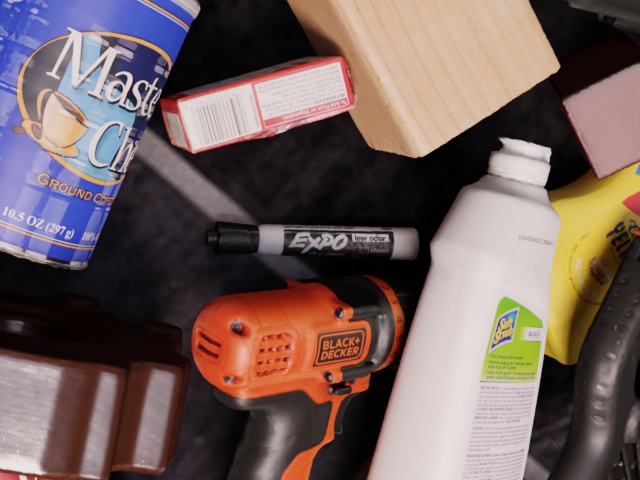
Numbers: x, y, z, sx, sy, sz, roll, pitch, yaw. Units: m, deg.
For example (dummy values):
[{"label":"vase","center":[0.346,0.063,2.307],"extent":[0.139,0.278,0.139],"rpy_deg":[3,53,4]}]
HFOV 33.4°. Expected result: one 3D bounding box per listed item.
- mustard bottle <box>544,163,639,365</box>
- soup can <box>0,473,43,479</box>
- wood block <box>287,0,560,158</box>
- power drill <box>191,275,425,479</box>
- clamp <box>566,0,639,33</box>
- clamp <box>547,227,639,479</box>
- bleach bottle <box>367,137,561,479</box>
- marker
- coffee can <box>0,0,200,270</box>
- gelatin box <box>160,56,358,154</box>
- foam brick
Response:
[{"label":"mustard bottle","center":[0.194,-0.015,0.626],"extent":[0.191,0.058,0.096],"rpy_deg":[-32,104,-8]},{"label":"soup can","center":[-0.147,0.145,0.559],"extent":[0.068,0.068,0.102],"rpy_deg":[-39,106,-6]},{"label":"wood block","center":[0.024,-0.154,0.543],"extent":[0.090,0.091,0.206],"rpy_deg":[-33,106,-8]},{"label":"power drill","center":[0.002,0.110,0.580],"extent":[0.184,0.057,0.188],"rpy_deg":[-2,106,-41]},{"label":"clamp","center":[0.168,-0.131,0.574],"extent":[0.171,0.120,0.039],"rpy_deg":[8,115,-19]},{"label":"clamp","center":[0.169,0.098,0.595],"extent":[0.164,0.036,0.210],"rpy_deg":[6,100,-53]},{"label":"bleach bottle","center":[0.081,0.073,0.561],"extent":[0.102,0.068,0.251],"rpy_deg":[8,97,-54]},{"label":"marker","center":[-0.004,0.001,0.598],"extent":[0.121,0.020,0.020],"rpy_deg":[2,98,-15]},{"label":"coffee can","center":[-0.132,-0.070,0.510],"extent":[0.102,0.103,0.140],"rpy_deg":[23,93,-17]},{"label":"gelatin box","center":[-0.033,-0.071,0.551],"extent":[0.089,0.073,0.030],"rpy_deg":[-17,103,-12]},{"label":"foam brick","center":[0.161,-0.076,0.593],"extent":[0.051,0.078,0.053],"rpy_deg":[-26,106,13]}]
